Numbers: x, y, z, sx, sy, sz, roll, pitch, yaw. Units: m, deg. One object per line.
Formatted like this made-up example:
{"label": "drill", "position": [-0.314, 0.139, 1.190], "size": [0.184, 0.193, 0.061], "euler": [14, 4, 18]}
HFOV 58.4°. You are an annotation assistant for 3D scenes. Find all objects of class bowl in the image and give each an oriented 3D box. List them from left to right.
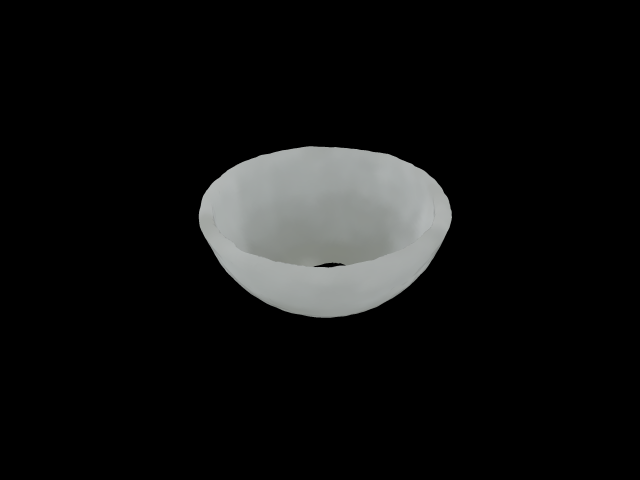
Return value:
{"label": "bowl", "position": [0.004, 0.001, 0.400], "size": [0.167, 0.075, 0.167], "euler": [0, 35, 0]}
